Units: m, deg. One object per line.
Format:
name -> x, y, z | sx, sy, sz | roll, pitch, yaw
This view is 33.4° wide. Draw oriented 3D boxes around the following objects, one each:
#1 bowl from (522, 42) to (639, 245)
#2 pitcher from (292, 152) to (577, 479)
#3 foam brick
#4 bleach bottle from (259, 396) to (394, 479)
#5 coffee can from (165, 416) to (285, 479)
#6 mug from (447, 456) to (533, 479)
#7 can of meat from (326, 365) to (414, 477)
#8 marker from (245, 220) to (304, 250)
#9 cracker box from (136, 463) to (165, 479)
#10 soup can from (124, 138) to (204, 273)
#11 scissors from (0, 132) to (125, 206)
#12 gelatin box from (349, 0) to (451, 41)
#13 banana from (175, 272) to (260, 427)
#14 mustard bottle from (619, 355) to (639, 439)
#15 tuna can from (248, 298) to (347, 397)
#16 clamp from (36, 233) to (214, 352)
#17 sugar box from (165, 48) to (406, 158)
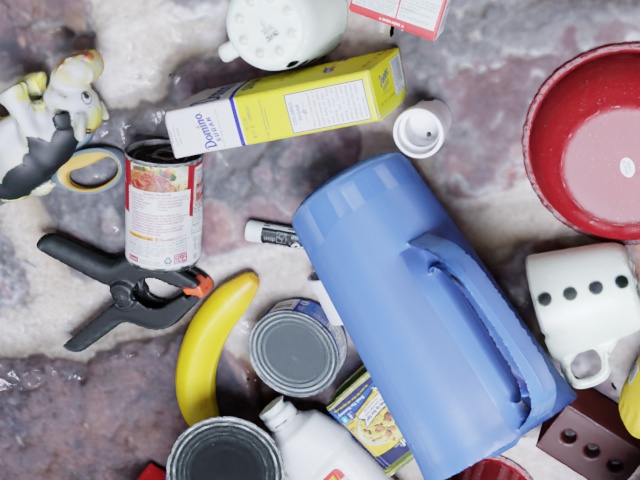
bowl -> 0.229, -0.062, 0.798 | 0.162, 0.055, 0.162 | 7, 113, 17
pitcher -> 0.084, 0.053, 0.822 | 0.149, 0.144, 0.243 | -35, 79, 24
foam brick -> 0.228, 0.163, 0.889 | 0.078, 0.051, 0.053 | 31, 118, 5
bleach bottle -> 0.030, 0.249, 0.981 | 0.103, 0.068, 0.251 | -37, 97, 29
coffee can -> -0.092, 0.234, 0.966 | 0.103, 0.102, 0.140 | 29, 147, 7
mug -> 0.135, 0.239, 0.936 | 0.093, 0.081, 0.117 | -33, 97, 27
can of meat -> 0.067, 0.144, 0.937 | 0.084, 0.057, 0.102 | 45, 118, 0
marker -> -0.006, 0.001, 0.927 | 0.121, 0.020, 0.020 | 9, 113, 16
cracker box -> -0.117, 0.348, 1.075 | 0.214, 0.072, 0.164 | 28, 118, 6
soup can -> -0.137, -0.030, 0.934 | 0.068, 0.068, 0.102 | 11, 115, 15
scissors -> -0.271, -0.073, 0.994 | 0.202, 0.016, 0.096 | -6, 107, 21
gelatin box -> 0.069, -0.206, 0.811 | 0.073, 0.030, 0.089 | 21, 119, 11
banana -> -0.099, 0.114, 0.998 | 0.069, 0.037, 0.198 | 6, 115, -4
mustard bottle -> 0.282, 0.055, 0.802 | 0.058, 0.096, 0.192 | 19, 116, 14
tuna can -> -0.019, 0.096, 0.961 | 0.086, 0.033, 0.086 | 7, 113, 17
clamp -> -0.186, 0.038, 0.996 | 0.172, 0.039, 0.120 | -13, 112, 20
sugar box -> -0.027, -0.109, 0.849 | 0.176, 0.093, 0.048 | -6, 108, 21
